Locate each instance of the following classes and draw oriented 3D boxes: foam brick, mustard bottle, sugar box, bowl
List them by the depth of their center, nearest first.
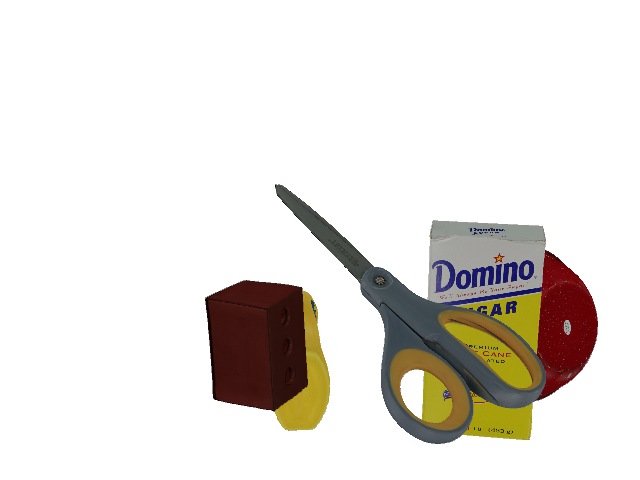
[{"bbox_3d":[-0.044,0.073,0.758,0.051,0.078,0.052,5,17,29],"label":"foam brick"},{"bbox_3d":[0.133,0.074,0.880,0.093,0.176,0.048,2,20,8],"label":"sugar box"},{"bbox_3d":[0.230,0.086,1.083,0.161,0.162,0.055,0,-1,-33],"label":"bowl"},{"bbox_3d":[-0.027,0.107,1.119,0.058,0.096,0.191,-2,27,-5],"label":"mustard bottle"}]

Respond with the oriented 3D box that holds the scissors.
[{"bbox_3d":[0.027,0.041,0.593,0.202,0.016,0.096,31,52,21],"label":"scissors"}]
